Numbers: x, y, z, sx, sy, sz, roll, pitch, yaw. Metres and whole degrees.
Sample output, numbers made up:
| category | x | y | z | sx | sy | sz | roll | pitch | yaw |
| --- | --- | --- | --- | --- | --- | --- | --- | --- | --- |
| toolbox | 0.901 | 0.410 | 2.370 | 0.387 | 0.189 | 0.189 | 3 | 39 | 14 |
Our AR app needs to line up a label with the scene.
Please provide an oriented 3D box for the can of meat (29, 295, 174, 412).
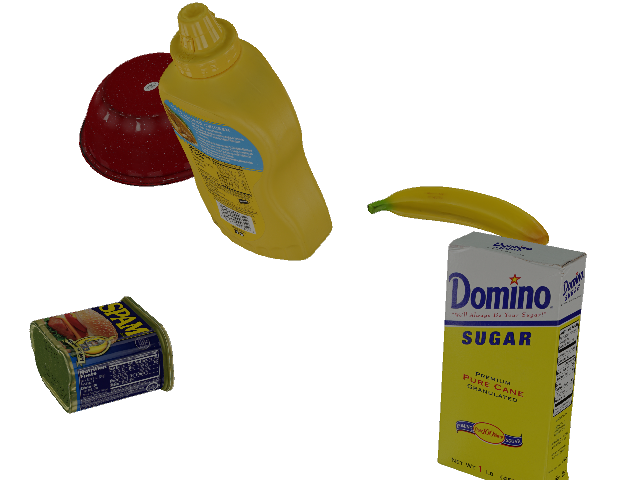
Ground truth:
| category | x | y | z | sx | sy | sz | roll | pitch | yaw |
| --- | --- | --- | --- | --- | --- | --- | --- | --- | --- |
| can of meat | -0.176 | 0.090 | 0.852 | 0.083 | 0.057 | 0.102 | -12 | 23 | -29 |

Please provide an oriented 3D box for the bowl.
| category | x | y | z | sx | sy | sz | roll | pitch | yaw |
| --- | --- | --- | --- | --- | --- | --- | --- | --- | --- |
| bowl | -0.153 | -0.126 | 0.999 | 0.162 | 0.162 | 0.055 | 0 | -41 | 8 |

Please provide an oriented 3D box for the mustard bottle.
| category | x | y | z | sx | sy | sz | roll | pitch | yaw |
| --- | --- | --- | --- | --- | --- | --- | --- | --- | --- |
| mustard bottle | -0.054 | -0.070 | 0.677 | 0.096 | 0.058 | 0.191 | 27 | -27 | 31 |

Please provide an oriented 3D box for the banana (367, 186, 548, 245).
| category | x | y | z | sx | sy | sz | roll | pitch | yaw |
| --- | --- | --- | --- | --- | --- | --- | --- | --- | --- |
| banana | 0.153 | -0.027 | 1.135 | 0.198 | 0.037 | 0.069 | 10 | 39 | 25 |

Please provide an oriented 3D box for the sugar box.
| category | x | y | z | sx | sy | sz | roll | pitch | yaw |
| --- | --- | --- | --- | --- | --- | --- | --- | --- | --- |
| sugar box | 0.136 | 0.088 | 0.772 | 0.093 | 0.176 | 0.048 | 12 | 21 | 37 |
